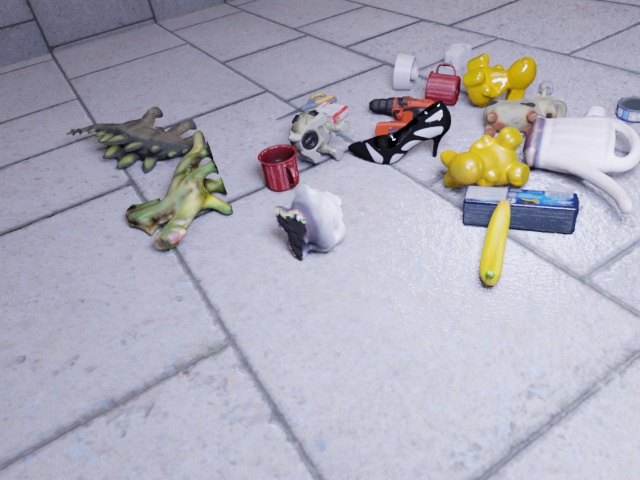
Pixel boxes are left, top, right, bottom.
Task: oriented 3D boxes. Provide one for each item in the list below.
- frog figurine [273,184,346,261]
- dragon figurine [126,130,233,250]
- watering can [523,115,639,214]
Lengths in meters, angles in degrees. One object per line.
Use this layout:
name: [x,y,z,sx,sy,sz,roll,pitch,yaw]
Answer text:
frog figurine: [0.003,-0.051,1.021,0.162,0.120,0.138,-31,74,-38]
dragon figurine: [-0.340,-0.114,1.189,0.243,0.119,0.418,-25,40,-6]
watering can: [0.535,-0.174,1.062,0.225,0.101,0.355,9,41,24]
